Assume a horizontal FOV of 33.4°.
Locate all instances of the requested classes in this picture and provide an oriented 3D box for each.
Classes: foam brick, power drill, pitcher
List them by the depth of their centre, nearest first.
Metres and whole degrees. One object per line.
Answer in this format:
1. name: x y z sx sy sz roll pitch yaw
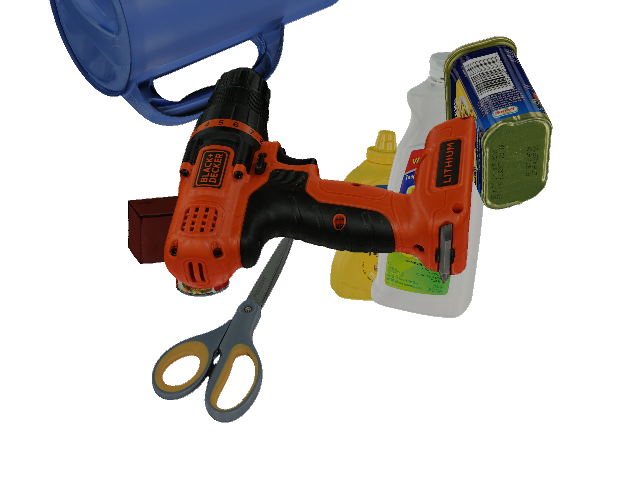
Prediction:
1. power drill: 0.004 -0.044 0.682 0.188 0.184 0.057 2 -41 9
2. pitcher: -0.090 -0.208 0.893 0.242 0.149 0.145 -25 44 -30
3. foam brick: -0.151 -0.012 1.074 0.078 0.051 0.053 -6 21 -23

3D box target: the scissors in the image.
1. scissors: -0.079 0.065 0.872 0.096 0.016 0.201 -1 42 7

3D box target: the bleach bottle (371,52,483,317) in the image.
1. bleach bottle: 0.103 -0.053 1.005 0.103 0.251 0.068 11 29 20

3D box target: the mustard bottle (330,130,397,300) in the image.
1. mustard bottle: 0.066 -0.029 1.210 0.096 0.192 0.058 0 17 -14

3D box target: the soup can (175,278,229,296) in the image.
1. soup can: -0.150 0.009 1.328 0.068 0.102 0.068 -1 25 0

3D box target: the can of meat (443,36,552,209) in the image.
1. can of meat: 0.133 -0.086 0.800 0.057 0.084 0.102 -15 -37 -2
